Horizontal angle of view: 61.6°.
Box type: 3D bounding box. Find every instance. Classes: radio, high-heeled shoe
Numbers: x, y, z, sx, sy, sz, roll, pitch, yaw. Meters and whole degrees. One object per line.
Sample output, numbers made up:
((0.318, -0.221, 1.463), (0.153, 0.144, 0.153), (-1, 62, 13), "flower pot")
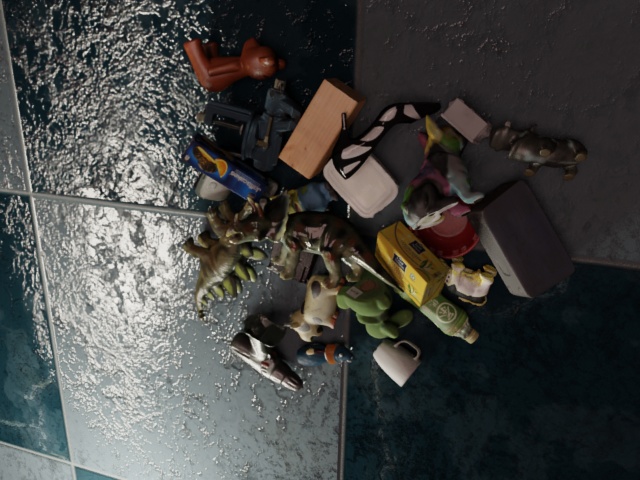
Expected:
((0.420, 0.001, 1.131), (0.131, 0.073, 0.229), (-33, 94, -11), "radio")
((0.146, -0.215, 1.155), (0.249, 0.086, 0.145), (-9, 105, -4), "high-heeled shoe")

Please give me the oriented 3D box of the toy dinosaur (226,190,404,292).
((0.002, -0.001, 1.213), (0.405, 0.131, 0.192), (8, 113, 2), "toy dinosaur")

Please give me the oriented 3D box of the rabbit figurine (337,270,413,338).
((0.146, 0.171, 1.298), (0.159, 0.121, 0.170), (19, 143, 41), "rabbit figurine")

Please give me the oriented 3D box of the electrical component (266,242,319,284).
((-0.063, 0.030, 1.354), (0.115, 0.058, 0.134), (21, 114, 10), "electrical component")

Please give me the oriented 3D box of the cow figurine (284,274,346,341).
((-0.015, 0.175, 1.370), (0.127, 0.085, 0.194), (17, 115, 7), "cow figurine")

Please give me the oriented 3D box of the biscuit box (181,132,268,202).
((-0.219, -0.165, 1.256), (0.202, 0.059, 0.063), (31, 111, -19), "biscuit box")

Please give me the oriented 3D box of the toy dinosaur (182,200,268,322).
((-0.257, 0.056, 1.391), (0.198, 0.105, 0.471), (46, 133, 5), "toy dinosaur")

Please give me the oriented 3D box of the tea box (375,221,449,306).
((0.201, 0.052, 1.204), (0.170, 0.068, 0.098), (50, 155, 33), "tea box")

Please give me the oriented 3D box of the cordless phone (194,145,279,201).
((-0.205, -0.139, 1.342), (0.184, 0.089, 0.146), (31, 115, -8), "cordless phone")

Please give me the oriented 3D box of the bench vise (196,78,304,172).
((-0.166, -0.278, 1.246), (0.241, 0.129, 0.223), (14, 126, -1), "bench vise")

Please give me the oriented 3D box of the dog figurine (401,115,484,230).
((0.234, -0.146, 1.118), (0.192, 0.108, 0.219), (-16, 68, -7), "dog figurine")

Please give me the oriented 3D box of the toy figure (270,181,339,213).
((-0.042, -0.088, 1.296), (0.180, 0.089, 0.082), (-24, 85, 16), "toy figure")

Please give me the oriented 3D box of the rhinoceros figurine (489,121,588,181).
((0.439, -0.186, 1.078), (0.190, 0.112, 0.073), (11, 140, 2), "rhinoceros figurine")

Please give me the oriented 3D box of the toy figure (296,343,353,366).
((0.014, 0.299, 1.412), (0.155, 0.064, 0.057), (-10, 84, 22), "toy figure")

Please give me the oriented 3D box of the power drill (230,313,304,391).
((-0.133, 0.294, 1.430), (0.232, 0.086, 0.207), (28, 147, 16), "power drill")

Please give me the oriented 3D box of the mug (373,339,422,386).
((0.193, 0.291, 1.338), (0.107, 0.081, 0.109), (36, 121, 16), "mug")

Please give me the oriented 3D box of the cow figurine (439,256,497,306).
((0.311, 0.087, 1.237), (0.167, 0.068, 0.098), (19, 119, 14), "cow figurine")

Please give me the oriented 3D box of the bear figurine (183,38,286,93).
((-0.188, -0.413, 1.219), (0.196, 0.120, 0.131), (-15, 98, 22), "bear figurine")
